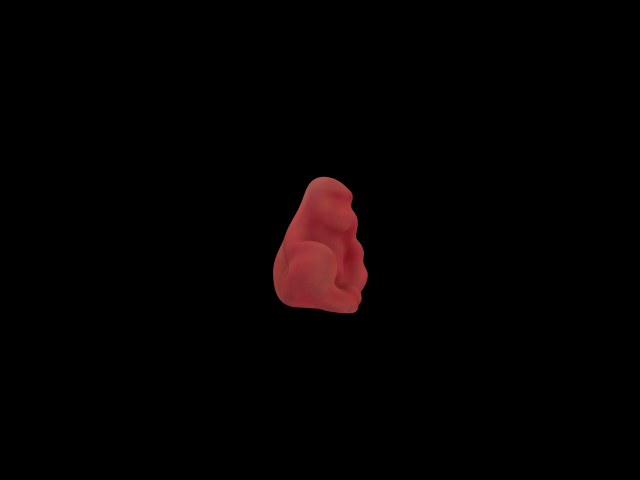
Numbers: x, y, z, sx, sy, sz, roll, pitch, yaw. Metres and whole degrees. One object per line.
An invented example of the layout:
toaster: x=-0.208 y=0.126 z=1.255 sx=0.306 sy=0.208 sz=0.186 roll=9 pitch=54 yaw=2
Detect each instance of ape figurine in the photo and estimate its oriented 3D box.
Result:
ape figurine: x=0.004 y=0.001 z=0.400 sx=0.075 sy=0.092 sz=0.078 roll=0 pitch=0 yaw=44
